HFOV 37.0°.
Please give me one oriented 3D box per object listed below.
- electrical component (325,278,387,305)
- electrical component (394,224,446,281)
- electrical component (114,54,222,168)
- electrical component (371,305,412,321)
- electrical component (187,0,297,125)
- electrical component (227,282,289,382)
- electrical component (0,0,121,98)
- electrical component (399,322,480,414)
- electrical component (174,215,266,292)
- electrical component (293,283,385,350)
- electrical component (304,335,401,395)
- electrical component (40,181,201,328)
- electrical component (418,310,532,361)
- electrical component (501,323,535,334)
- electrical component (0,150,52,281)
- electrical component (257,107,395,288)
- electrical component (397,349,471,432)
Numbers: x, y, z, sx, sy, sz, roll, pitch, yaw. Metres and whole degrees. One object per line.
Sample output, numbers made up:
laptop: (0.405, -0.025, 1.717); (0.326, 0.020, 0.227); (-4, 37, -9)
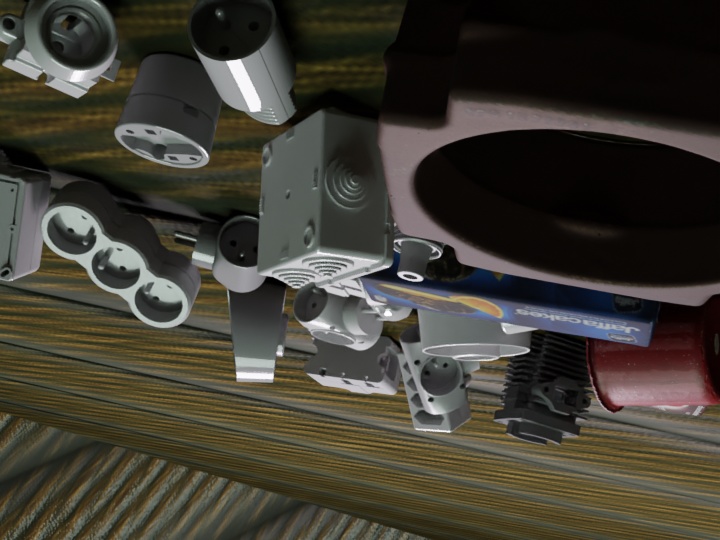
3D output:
electrical component: (0.000, 0.000, 0.832); (0.055, 0.048, 0.066); (15, 164, 21)
electrical component: (0.039, -0.024, 0.696); (0.048, 0.062, 0.048); (12, 163, 4)
electrical component: (-0.108, -0.092, 0.619); (0.055, 0.047, 0.055); (12, 163, 4)
electrical component: (0.030, 0.027, 0.912); (0.035, 0.035, 0.061); (7, 164, 19)
electrical component: (-0.056, -0.104, 0.548); (0.043, 0.043, 0.081); (10, 162, 12)
electrical component: (-0.100, 0.055, 0.999); (0.064, 0.099, 0.099); (8, 163, -3)
electrical component: (-0.157, -0.121, 0.570); (0.066, 0.048, 0.055); (23, 168, -27)
electrical component: (0.085, 0.083, 0.999); (0.079, 0.077, 0.044); (-23, -160, -6)
electrical component: (-0.111, -0.017, 0.862); (0.079, 0.043, 0.077); (15, 163, -4)
electrical component: (-0.006, 0.040, 0.960); (0.079, 0.044, 0.077); (-3, 157, 42)
electrical component: (-0.004, 0.097, 1.129); (0.089, 0.050, 0.055); (5, 161, 23)
electrical component: (-0.187, -0.021, 0.872); (0.138, 0.073, 0.052); (41, 117, -18)
electrical component: (0.096, 0.042, 0.901); (0.099, 0.064, 0.099); (0, 169, 0)
electrical component: (0.143, 0.027, 0.819); (0.065, 0.044, 0.044); (0, 159, 25)
electrical component: (-0.281, -0.047, 0.837); (0.062, 0.096, 0.061); (12, -170, 5)
electrical component: (-0.022, -0.041, 0.633); (0.048, 0.099, 0.100); (8, 167, -28)
electrical component: (0.086, 0.108, 1.075); (0.047, 0.083, 0.076); (-3, -166, 42)
